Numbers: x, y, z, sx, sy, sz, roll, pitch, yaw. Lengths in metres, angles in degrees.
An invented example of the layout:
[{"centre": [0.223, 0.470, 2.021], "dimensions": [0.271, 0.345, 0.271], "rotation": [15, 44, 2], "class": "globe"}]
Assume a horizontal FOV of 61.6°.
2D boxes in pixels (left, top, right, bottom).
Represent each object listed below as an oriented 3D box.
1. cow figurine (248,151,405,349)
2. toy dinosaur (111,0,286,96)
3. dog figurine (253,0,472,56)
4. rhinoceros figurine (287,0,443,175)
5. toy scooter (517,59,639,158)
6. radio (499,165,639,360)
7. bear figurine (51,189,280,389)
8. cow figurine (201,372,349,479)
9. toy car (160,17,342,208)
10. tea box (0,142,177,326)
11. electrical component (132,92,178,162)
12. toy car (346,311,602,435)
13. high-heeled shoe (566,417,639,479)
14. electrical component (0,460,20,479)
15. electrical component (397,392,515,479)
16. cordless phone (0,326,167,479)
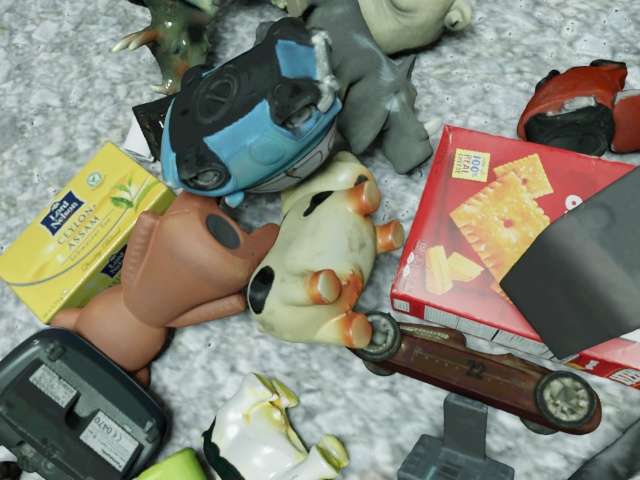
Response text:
[{"centre": [-0.001, -0.001, 0.452], "dimensions": [0.127, 0.085, 0.195], "rotation": [-10, 41, 34], "class": "cow figurine"}, {"centre": [-0.093, -0.331, 0.518], "dimensions": [0.131, 0.192, 0.404], "rotation": [51, 131, 25], "class": "toy dinosaur"}, {"centre": [0.036, -0.205, 0.554], "dimensions": [0.173, 0.121, 0.190], "rotation": [38, 93, 30], "class": "dog figurine"}, {"centre": [0.033, -0.143, 0.483], "dimensions": [0.112, 0.073, 0.190], "rotation": [-29, 87, -31], "class": "rhinoceros figurine"}, {"centre": [0.271, -0.133, 0.479], "dimensions": [0.184, 0.075, 0.135], "rotation": [-4, 52, 20], "class": "toy scooter"}, {"centre": [0.235, -0.020, 0.339], "dimensions": [0.230, 0.131, 0.073], "rotation": [-34, 70, -4], "class": "radio"}, {"centre": [-0.139, 0.043, 0.496], "dimensions": [0.120, 0.132, 0.196], "rotation": [43, 116, -10], "class": "bear figurine"}, {"centre": [-0.024, 0.194, 0.424], "dimensions": [0.098, 0.068, 0.167], "rotation": [-46, 64, -1], "class": "cow figurine"}, {"centre": [-0.043, -0.091, 0.425], "dimensions": [0.162, 0.102, 0.109], "rotation": [-23, 58, 24], "class": "toy car"}, {"centre": [-0.225, -0.002, 0.541], "dimensions": [0.098, 0.068, 0.169], "rotation": [35, 81, 21], "class": "tea box"}, {"centre": [-0.117, -0.121, 0.534], "dimensions": [0.115, 0.058, 0.134], "rotation": [-27, 29, -23], "class": "electrical component"}, {"centre": [0.111, 0.100, 0.421], "dimensions": [0.202, 0.089, 0.053], "rotation": [17, 74, 19], "class": "toy car"}, {"centre": [0.223, 0.143, 0.346], "dimensions": [0.249, 0.145, 0.086], "rotation": [-25, 35, -9], "class": "high-heeled shoe"}, {"centre": [-0.288, 0.250, 0.473], "dimensions": [0.078, 0.045, 0.102], "rotation": [9, 72, 17], "class": "electrical component"}, {"centre": [0.097, 0.173, 0.378], "dimensions": [0.075, 0.048, 0.119], "rotation": [14, 117, 30], "class": "electrical component"}, {"centre": [-0.239, 0.171, 0.469], "dimensions": [0.184, 0.089, 0.146], "rotation": [-34, 106, 34], "class": "cordless phone"}]
